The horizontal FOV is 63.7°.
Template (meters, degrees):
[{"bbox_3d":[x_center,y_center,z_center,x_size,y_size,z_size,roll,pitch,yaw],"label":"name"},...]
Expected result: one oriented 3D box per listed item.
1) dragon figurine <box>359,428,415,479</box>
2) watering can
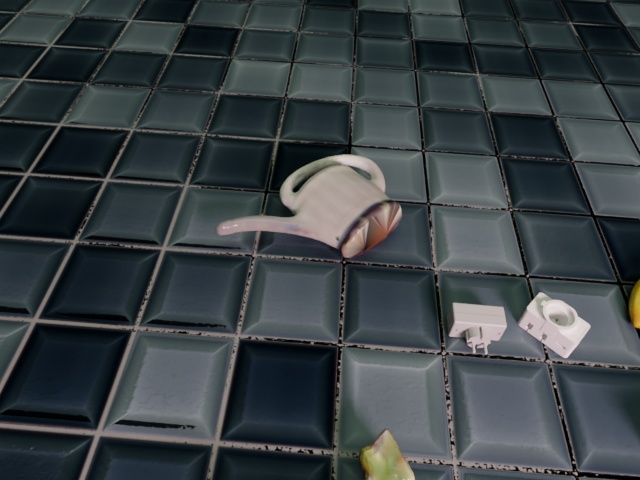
[{"bbox_3d":[0.049,0.415,0.555,0.243,0.421,0.119,9,-40,-6],"label":"dragon figurine"},{"bbox_3d":[0.003,-0.048,0.950,0.352,0.101,0.227,-34,58,-28],"label":"watering can"}]
